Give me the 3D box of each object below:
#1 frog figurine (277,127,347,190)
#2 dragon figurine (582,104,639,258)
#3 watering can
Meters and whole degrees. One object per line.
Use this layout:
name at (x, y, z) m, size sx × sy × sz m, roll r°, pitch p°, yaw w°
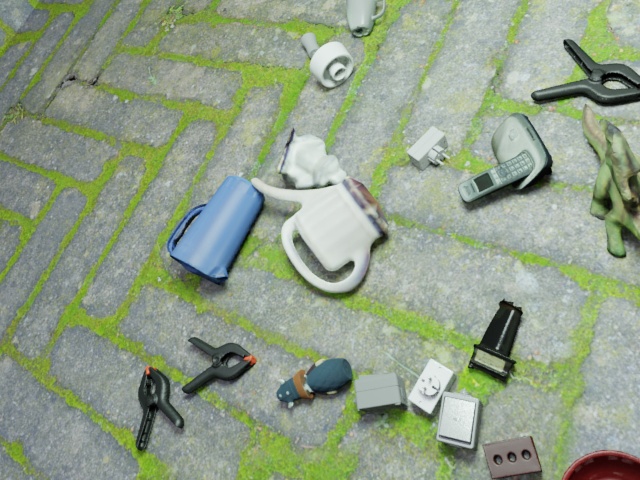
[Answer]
frog figurine at (-0.014, -0.178, 1.218) m, size 0.159 × 0.120 × 0.140 m, roll 20°, pitch 62°, yaw -7°
dragon figurine at (0.508, -0.120, 0.865) m, size 0.121 × 0.239 × 0.419 m, roll -21°, pitch 61°, yaw 20°
watering can at (0.003, -0.056, 1.115) m, size 0.224 × 0.103 × 0.352 m, roll -36°, pitch 69°, yaw 4°
